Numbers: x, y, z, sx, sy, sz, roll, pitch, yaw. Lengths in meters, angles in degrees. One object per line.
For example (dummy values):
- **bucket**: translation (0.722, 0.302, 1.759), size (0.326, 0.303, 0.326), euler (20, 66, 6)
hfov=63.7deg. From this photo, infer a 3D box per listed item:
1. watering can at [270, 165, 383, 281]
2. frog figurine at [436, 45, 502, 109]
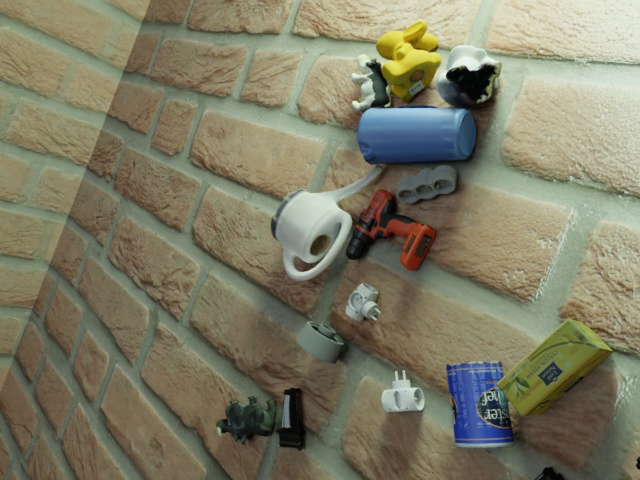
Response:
- **watering can**: translation (0.004, -0.065, 1.296), size (0.227, 0.103, 0.348), euler (32, 88, 41)
- **frog figurine**: translation (0.318, -0.357, 1.124), size (0.137, 0.121, 0.163), euler (-26, 25, 13)
